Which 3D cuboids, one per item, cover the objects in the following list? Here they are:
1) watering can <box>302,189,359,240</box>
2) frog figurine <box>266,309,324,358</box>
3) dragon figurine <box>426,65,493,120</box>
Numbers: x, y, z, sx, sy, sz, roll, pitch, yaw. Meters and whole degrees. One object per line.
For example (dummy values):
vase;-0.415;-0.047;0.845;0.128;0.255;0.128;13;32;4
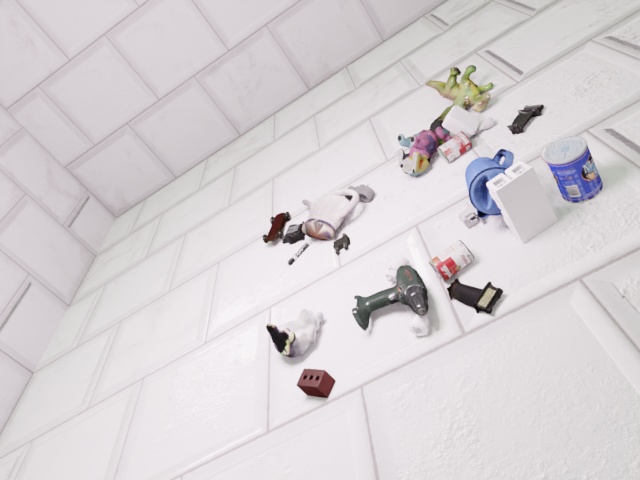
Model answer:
watering can;0.006;-0.098;1.952;0.346;0.102;0.228;-7;43;50
frog figurine;-0.060;0.272;1.520;0.160;0.123;0.136;-14;-3;-44
dragon figurine;0.530;-0.565;2.061;0.245;0.120;0.411;-55;31;-15
